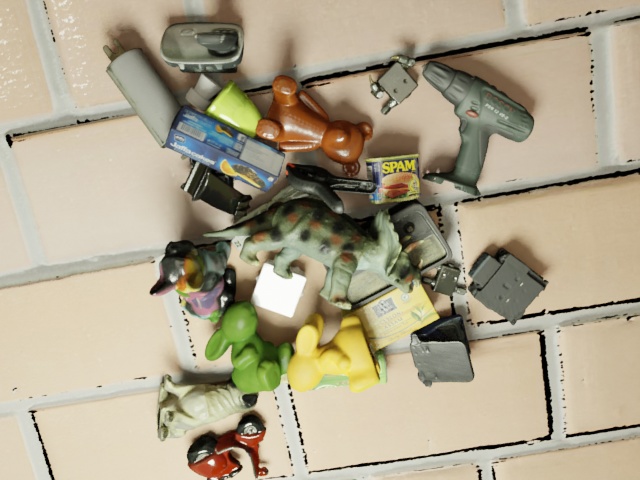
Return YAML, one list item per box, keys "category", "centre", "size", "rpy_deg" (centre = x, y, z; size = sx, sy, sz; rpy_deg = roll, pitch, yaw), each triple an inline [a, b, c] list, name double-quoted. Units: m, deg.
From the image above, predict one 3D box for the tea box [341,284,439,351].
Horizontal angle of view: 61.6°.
- category: "tea box"
  centre: [0.137, 0.144, 1.070]
  size: [0.170, 0.068, 0.098]
  rpy_deg: [-30, 101, 8]

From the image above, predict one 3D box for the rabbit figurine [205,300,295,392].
- category: "rabbit figurine"
  centre: [-0.142, 0.198, 1.054]
  size: [0.159, 0.121, 0.170]
  rpy_deg: [-13, 100, 35]

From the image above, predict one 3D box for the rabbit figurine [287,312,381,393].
- category: "rabbit figurine"
  centre: [0.012, 0.220, 0.999]
  size: [0.173, 0.122, 0.162]
  rpy_deg: [-25, 97, 12]

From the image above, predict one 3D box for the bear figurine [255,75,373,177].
- category: "bear figurine"
  centre: [-0.004, -0.197, 0.970]
  size: [0.196, 0.132, 0.120]
  rpy_deg: [24, 91, 2]

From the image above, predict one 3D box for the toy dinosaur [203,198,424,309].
- category: "toy dinosaur"
  centre: [-0.006, -0.004, 0.959]
  size: [0.405, 0.131, 0.192]
  rpy_deg: [25, 85, 9]

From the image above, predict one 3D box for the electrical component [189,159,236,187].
- category: "electrical component"
  centre: [-0.185, -0.126, 1.028]
  size: [0.119, 0.048, 0.074]
  rpy_deg: [3, 103, 2]

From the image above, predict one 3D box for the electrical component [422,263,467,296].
- category: "electrical component"
  centre: [0.254, 0.077, 1.077]
  size: [0.094, 0.021, 0.063]
  rpy_deg: [18, 101, -3]

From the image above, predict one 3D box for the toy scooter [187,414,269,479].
- category: "toy scooter"
  centre: [-0.183, 0.463, 1.142]
  size: [0.184, 0.075, 0.135]
  rpy_deg: [-27, 101, 1]

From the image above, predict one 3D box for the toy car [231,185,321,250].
- category: "toy car"
  centre: [-0.085, -0.045, 1.038]
  size: [0.202, 0.056, 0.073]
  rpy_deg: [-34, 100, 7]

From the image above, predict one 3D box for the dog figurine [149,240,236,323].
- category: "dog figurine"
  centre: [-0.231, 0.085, 0.987]
  size: [0.109, 0.219, 0.191]
  rpy_deg: [-5, 101, 5]

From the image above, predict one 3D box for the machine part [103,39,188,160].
- category: "machine part"
  centre: [-0.309, -0.258, 0.985]
  size: [0.079, 0.079, 0.243]
  rpy_deg: [-34, 99, 8]

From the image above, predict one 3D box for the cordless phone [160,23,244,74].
- category: "cordless phone"
  centre: [-0.209, -0.331, 0.914]
  size: [0.147, 0.184, 0.088]
  rpy_deg: [1, 106, 0]

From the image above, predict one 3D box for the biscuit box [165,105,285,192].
- category: "biscuit box"
  centre: [-0.167, -0.159, 0.954]
  size: [0.202, 0.063, 0.059]
  rpy_deg: [24, 59, -17]

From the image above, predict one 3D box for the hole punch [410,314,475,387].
- category: "hole punch"
  centre: [0.245, 0.217, 1.075]
  size: [0.116, 0.092, 0.142]
  rpy_deg: [-8, 122, 22]

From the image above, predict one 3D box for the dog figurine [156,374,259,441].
- category: "dog figurine"
  centre: [-0.235, 0.349, 1.116]
  size: [0.190, 0.172, 0.121]
  rpy_deg: [6, 62, -24]

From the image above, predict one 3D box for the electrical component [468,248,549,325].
- category: "electrical component"
  centre: [0.361, 0.085, 1.060]
  size: [0.134, 0.058, 0.115]
  rpy_deg: [34, 99, -7]

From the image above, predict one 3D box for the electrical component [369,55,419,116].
- category: "electrical component"
  centre: [0.136, -0.290, 0.988]
  size: [0.102, 0.045, 0.078]
  rpy_deg: [-38, 98, 8]

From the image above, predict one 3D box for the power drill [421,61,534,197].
- category: "power drill"
  centre: [0.262, -0.196, 0.996]
  size: [0.232, 0.086, 0.207]
  rpy_deg: [20, 94, -6]

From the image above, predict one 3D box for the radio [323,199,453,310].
- category: "radio"
  centre: [0.124, 0.024, 1.041]
  size: [0.230, 0.073, 0.131]
  rpy_deg: [-29, 100, 6]

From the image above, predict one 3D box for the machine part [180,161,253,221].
- category: "machine part"
  centre: [-0.187, -0.090, 0.979]
  size: [0.139, 0.039, 0.084]
  rpy_deg: [35, 97, 15]
